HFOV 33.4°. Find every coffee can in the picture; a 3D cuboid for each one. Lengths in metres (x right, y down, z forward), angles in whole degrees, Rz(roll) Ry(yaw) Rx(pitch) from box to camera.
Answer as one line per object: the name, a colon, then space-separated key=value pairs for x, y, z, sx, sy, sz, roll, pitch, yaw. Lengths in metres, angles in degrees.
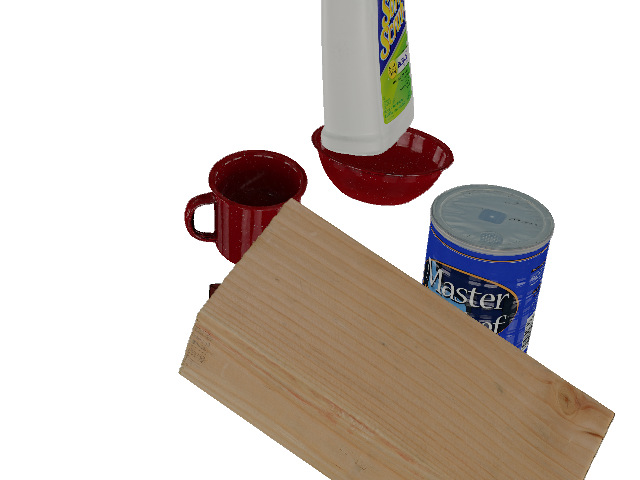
coffee can: x=0.139 y=0.037 z=0.922 sx=0.103 sy=0.140 sz=0.103 roll=3 pitch=33 yaw=-2

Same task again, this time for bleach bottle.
bleach bottle: x=0.035 y=-0.206 z=0.916 sx=0.068 sy=0.251 sz=0.102 roll=10 pitch=34 yaw=25

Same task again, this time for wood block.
wood block: x=0.037 y=0.083 z=0.578 sx=0.206 sy=0.090 sz=0.090 roll=34 pitch=-31 yaw=5

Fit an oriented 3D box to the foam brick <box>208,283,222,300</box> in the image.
foam brick: x=-0.052 y=0.074 z=0.812 sx=0.052 sy=0.078 sz=0.051 roll=-5 pitch=15 yaw=-35

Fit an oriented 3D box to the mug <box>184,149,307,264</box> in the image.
mug: x=-0.072 y=-0.026 z=1.022 sx=0.117 sy=0.081 sz=0.093 roll=-11 pitch=43 yaw=-17

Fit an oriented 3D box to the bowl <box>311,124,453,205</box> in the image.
bowl: x=0.066 y=-0.083 z=1.209 sx=0.162 sy=0.055 sz=0.162 roll=7 pitch=27 yaw=-3
